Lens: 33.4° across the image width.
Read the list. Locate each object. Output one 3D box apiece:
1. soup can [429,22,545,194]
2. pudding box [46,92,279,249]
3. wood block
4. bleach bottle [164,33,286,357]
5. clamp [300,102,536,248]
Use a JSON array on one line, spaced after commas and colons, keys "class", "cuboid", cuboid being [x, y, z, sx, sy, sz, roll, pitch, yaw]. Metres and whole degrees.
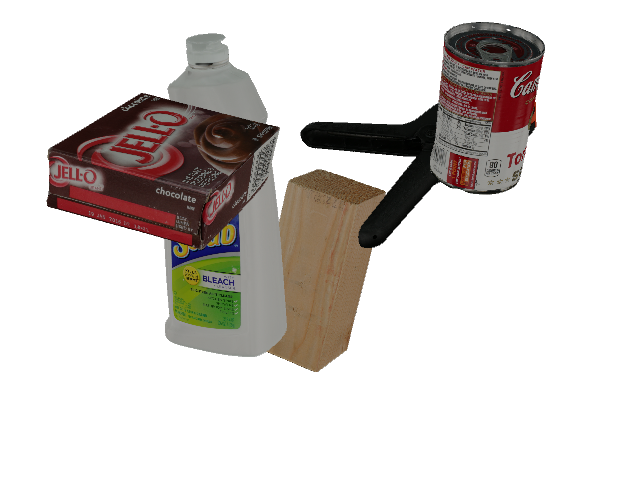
[{"class": "soup can", "cuboid": [0.114, -0.091, 0.744, 0.068, 0.102, 0.068, 3, 33, -2]}, {"class": "pudding box", "cuboid": [-0.083, -0.041, 0.584, 0.090, 0.039, 0.113, 16, 25, 11]}, {"class": "wood block", "cuboid": [-0.002, 0.033, 1.238, 0.090, 0.206, 0.090, 20, 20, 20]}, {"class": "bleach bottle", "cuboid": [-0.084, -0.035, 0.835, 0.103, 0.251, 0.068, 9, 27, 26]}, {"class": "clamp", "cuboid": [0.099, -0.074, 0.949, 0.210, 0.164, 0.036, -15, -43, -2]}]
